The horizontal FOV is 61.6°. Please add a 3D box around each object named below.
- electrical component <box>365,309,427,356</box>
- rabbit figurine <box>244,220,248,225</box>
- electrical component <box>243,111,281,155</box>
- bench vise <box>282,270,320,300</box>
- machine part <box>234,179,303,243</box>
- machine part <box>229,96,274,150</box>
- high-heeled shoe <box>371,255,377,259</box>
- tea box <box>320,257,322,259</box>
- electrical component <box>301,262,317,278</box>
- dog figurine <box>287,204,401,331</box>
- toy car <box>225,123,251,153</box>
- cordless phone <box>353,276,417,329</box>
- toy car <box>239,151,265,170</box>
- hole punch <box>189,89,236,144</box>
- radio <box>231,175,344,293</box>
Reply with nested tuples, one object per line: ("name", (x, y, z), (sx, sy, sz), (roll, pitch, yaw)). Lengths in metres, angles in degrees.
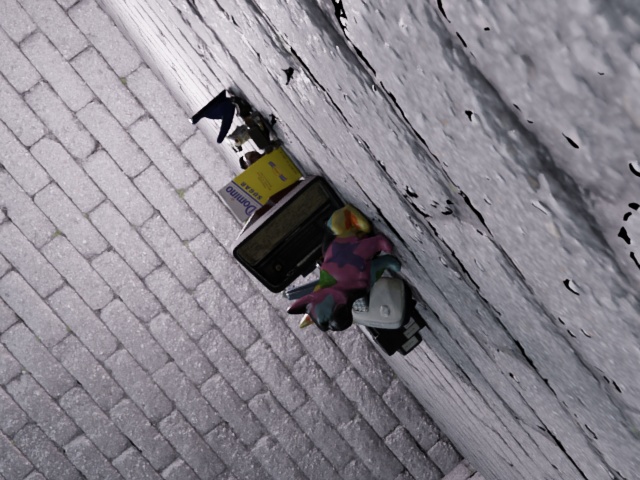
("electrical component", (0.167, 0.192, 1.204), (0.134, 0.115, 0.058), (53, 176, -4))
("rabbit figurine", (-0.141, -0.109, 1.397), (0.159, 0.170, 0.121), (45, 172, 39))
("electrical component", (-0.122, -0.229, 1.151), (0.102, 0.045, 0.078), (57, -160, -30))
("bench vise", (0.008, 0.117, 1.412), (0.224, 0.241, 0.128), (-69, -40, -72))
("machine part", (-0.089, -0.028, 1.215), (0.087, 0.201, 0.201), (45, -142, 8))
("machine part", (-0.156, -0.264, 1.213), (0.138, 0.039, 0.084), (55, 168, -22))
("high-heeled shoe", (0.052, 0.071, 1.170), (0.086, 0.145, 0.248), (46, 174, 33))
("tea box", (-0.003, -0.004, 1.364), (0.068, 0.098, 0.170), (54, 172, -37))
("electrical component", (-0.045, 0.051, 1.322), (0.074, 0.048, 0.119), (52, 176, -21))
("dog figurine", (0.025, 0.060, 0.967), (0.192, 0.219, 0.108), (46, 169, 32))
("toy car", (-0.197, -0.261, 1.350), (0.056, 0.073, 0.202), (52, 174, -14))
("cordless phone", (0.101, 0.087, 1.080), (0.147, 0.089, 0.184), (-2, 127, 47))
("toy car", (-0.151, -0.168, 1.504), (0.089, 0.053, 0.201), (-5, 139, 26))
("hole punch", (-0.240, -0.292, 1.282), (0.092, 0.116, 0.142), (45, 179, -11))
("radio", (-0.053, -0.011, 1.066), (0.131, 0.229, 0.073), (49, 177, -16))
